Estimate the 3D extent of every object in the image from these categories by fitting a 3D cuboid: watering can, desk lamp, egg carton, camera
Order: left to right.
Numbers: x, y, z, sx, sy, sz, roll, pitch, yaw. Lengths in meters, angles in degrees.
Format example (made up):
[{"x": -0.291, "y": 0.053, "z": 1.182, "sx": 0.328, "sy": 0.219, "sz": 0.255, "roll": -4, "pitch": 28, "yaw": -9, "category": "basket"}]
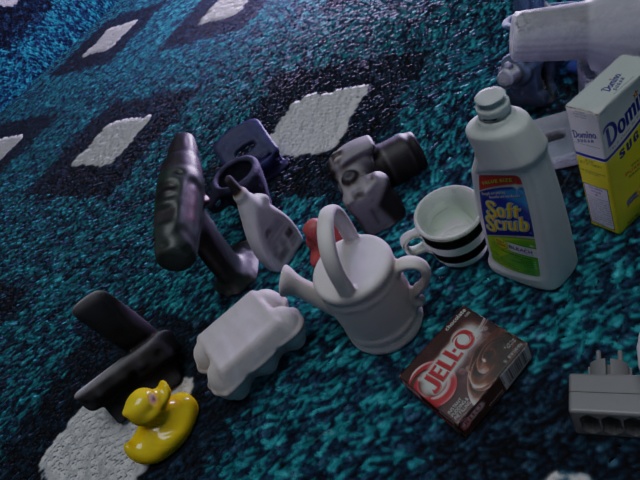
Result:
[{"x": -0.093, "y": 0.135, "z": 0.755, "sx": 0.150, "sy": 0.070, "sz": 0.107, "roll": -42, "pitch": 40, "yaw": -10, "category": "egg carton"}, {"x": 0.035, "y": 0.044, "z": 0.663, "sx": 0.173, "sy": 0.195, "sz": 0.100, "roll": -28, "pitch": 40, "yaw": 7, "category": "watering can"}, {"x": 0.089, "y": -0.103, "z": 0.851, "sx": 0.136, "sy": 0.101, "sz": 0.143, "roll": -28, "pitch": 40, "yaw": 7, "category": "camera"}, {"x": 0.325, "y": -0.203, "z": 0.704, "sx": 0.202, "sy": 0.214, "sz": 0.118, "roll": -13, "pitch": 43, "yaw": 23, "category": "desk lamp"}]

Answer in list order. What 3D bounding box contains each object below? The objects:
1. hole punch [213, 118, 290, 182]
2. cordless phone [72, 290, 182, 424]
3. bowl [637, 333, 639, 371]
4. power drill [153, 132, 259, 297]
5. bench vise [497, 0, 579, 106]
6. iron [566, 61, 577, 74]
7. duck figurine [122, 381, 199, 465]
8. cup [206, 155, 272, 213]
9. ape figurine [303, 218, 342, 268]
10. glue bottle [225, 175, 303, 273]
[{"x": -0.128, "y": -0.159, "z": 1.063, "sx": 0.108, "sy": 0.091, "sz": 0.100, "roll": -35, "pitch": 39, "yaw": -2, "category": "hole punch"}, {"x": -0.290, "y": 0.151, "z": 0.780, "sx": 0.147, "sy": 0.186, "sz": 0.093, "roll": -38, "pitch": 40, "yaw": -6, "category": "cordless phone"}, {"x": 0.356, "y": 0.112, "z": 0.471, "sx": 0.167, "sy": 0.075, "sz": 0.167, "roll": -19, "pitch": 42, "yaw": 18, "category": "bowl"}, {"x": -0.174, "y": -0.024, "z": 0.862, "sx": 0.075, "sy": 0.209, "sz": 0.229, "roll": -19, "pitch": 42, "yaw": 17, "category": "power drill"}, {"x": 0.315, "y": -0.316, "z": 0.822, "sx": 0.121, "sy": 0.220, "sz": 0.207, "roll": -4, "pitch": 48, "yaw": 31, "category": "bench vise"}, {"x": 0.443, "y": -0.250, "z": 0.730, "sx": 0.119, "sy": 0.142, "sz": 0.257, "roll": -40, "pitch": 40, "yaw": -8, "category": "iron"}, {"x": -0.216, "y": 0.227, "z": 0.731, "sx": 0.077, "sy": 0.086, "sz": 0.105, "roll": 21, "pitch": 63, "yaw": 45, "category": "duck figurine"}, {"x": -0.132, "y": -0.072, "z": 0.973, "sx": 0.091, "sy": 0.095, "sz": 0.118, "roll": 19, "pitch": 62, "yaw": 44, "category": "cup"}, {"x": 0.007, "y": 0.003, "z": 0.805, "sx": 0.075, "sy": 0.092, "sz": 0.078, "roll": 14, "pitch": 58, "yaw": 42, "category": "ape figurine"}, {"x": -0.089, "y": -0.032, "z": 0.841, "sx": 0.037, "sy": 0.174, "sz": 0.078, "roll": 11, "pitch": 56, "yaw": 41, "category": "glue bottle"}]
